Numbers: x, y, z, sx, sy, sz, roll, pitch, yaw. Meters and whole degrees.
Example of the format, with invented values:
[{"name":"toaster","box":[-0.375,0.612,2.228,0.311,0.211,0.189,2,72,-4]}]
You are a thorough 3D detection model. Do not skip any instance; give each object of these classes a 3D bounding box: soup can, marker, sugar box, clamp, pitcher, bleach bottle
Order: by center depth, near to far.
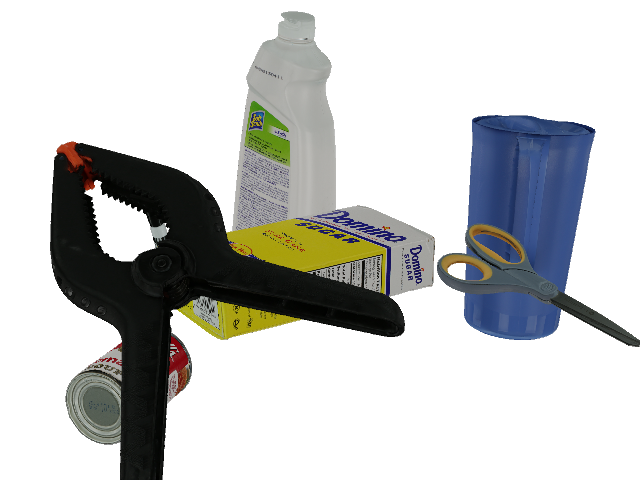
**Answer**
[{"name":"clamp","box":[-0.069,0.019,0.561,0.164,0.210,0.036,-28,-28,-13]},{"name":"sugar box","box":[-0.016,0.018,0.752,0.175,0.048,0.093,-15,25,-31]},{"name":"soup can","box":[-0.164,0.123,0.915,0.069,0.068,0.102,0,16,22]},{"name":"bleach bottle","box":[-0.025,-0.070,0.930,0.103,0.251,0.067,24,31,33]},{"name":"pitcher","box":[0.223,-0.014,1.187,0.149,0.243,0.145,-7,18,-34]},{"name":"marker","box":[-0.177,0.009,1.204,0.020,0.121,0.020,-8,30,5]}]

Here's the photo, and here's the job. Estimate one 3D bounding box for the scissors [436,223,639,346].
[{"name":"scissors","box":[0.183,0.049,0.959,0.096,0.016,0.202,-23,44,-19]}]
